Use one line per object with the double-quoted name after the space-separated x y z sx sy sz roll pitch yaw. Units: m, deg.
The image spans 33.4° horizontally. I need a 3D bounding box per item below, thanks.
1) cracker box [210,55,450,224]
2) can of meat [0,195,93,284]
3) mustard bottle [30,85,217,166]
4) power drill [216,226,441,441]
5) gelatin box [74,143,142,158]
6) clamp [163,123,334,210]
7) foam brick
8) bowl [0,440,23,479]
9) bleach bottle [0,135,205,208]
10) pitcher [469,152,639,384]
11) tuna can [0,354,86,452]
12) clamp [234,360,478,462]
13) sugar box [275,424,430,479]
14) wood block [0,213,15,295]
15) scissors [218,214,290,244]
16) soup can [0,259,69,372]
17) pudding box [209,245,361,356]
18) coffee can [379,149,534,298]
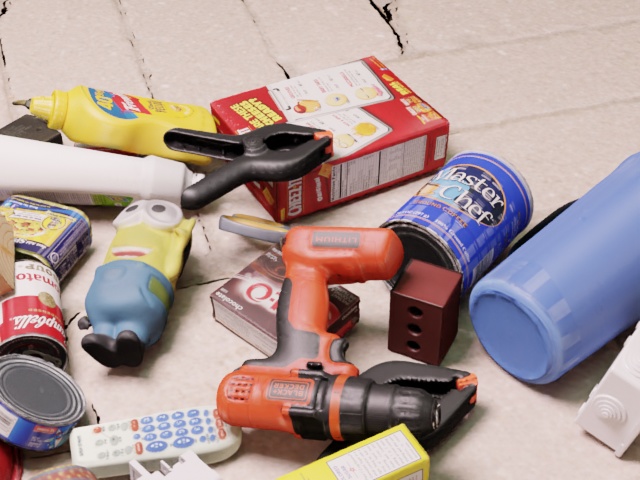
0.010 -0.115 1.179 0.213 0.072 0.164 -20 45 -21 "cracker box"
-0.286 0.004 1.050 0.102 0.057 0.083 14 41 14 "can of meat"
-0.211 -0.127 1.138 0.191 0.058 0.096 8 26 -24 "mustard bottle"
0.019 0.077 0.885 0.185 0.057 0.187 3 54 17 "power drill"
-0.235 -0.115 1.208 0.073 0.030 0.089 0 41 0 "gelatin box"
-0.074 -0.088 1.069 0.171 0.039 0.120 -15 49 -19 "clamp"
0.095 0.066 0.966 0.053 0.078 0.051 16 44 20 "foam brick"
-0.324 0.175 0.854 0.162 0.055 0.162 0 40 -1 "bowl"
-0.239 -0.065 1.114 0.250 0.102 0.068 6 83 -5 "bleach bottle"
0.247 0.025 0.988 0.242 0.149 0.145 -32 73 -28 "pitcher"
-0.240 0.135 0.885 0.086 0.034 0.086 28 20 -11 "tuna can"
0.030 0.143 0.906 0.209 0.036 0.165 -18 45 -14 "clamp"
-0.006 0.209 0.788 0.176 0.093 0.048 -17 43 -20 "sugar box"
-0.385 0.030 0.944 0.206 0.090 0.090 -23 42 4 "wood block"
-0.007 0.001 1.078 0.201 0.016 0.096 13 7 -16 "scissors"
-0.264 0.075 0.958 0.068 0.068 0.102 -9 42 -11 "soup can"
-0.032 0.064 0.995 0.114 0.039 0.089 29 49 30 "pudding box"
0.129 -0.011 1.034 0.103 0.103 0.140 26 47 26 "coffee can"
